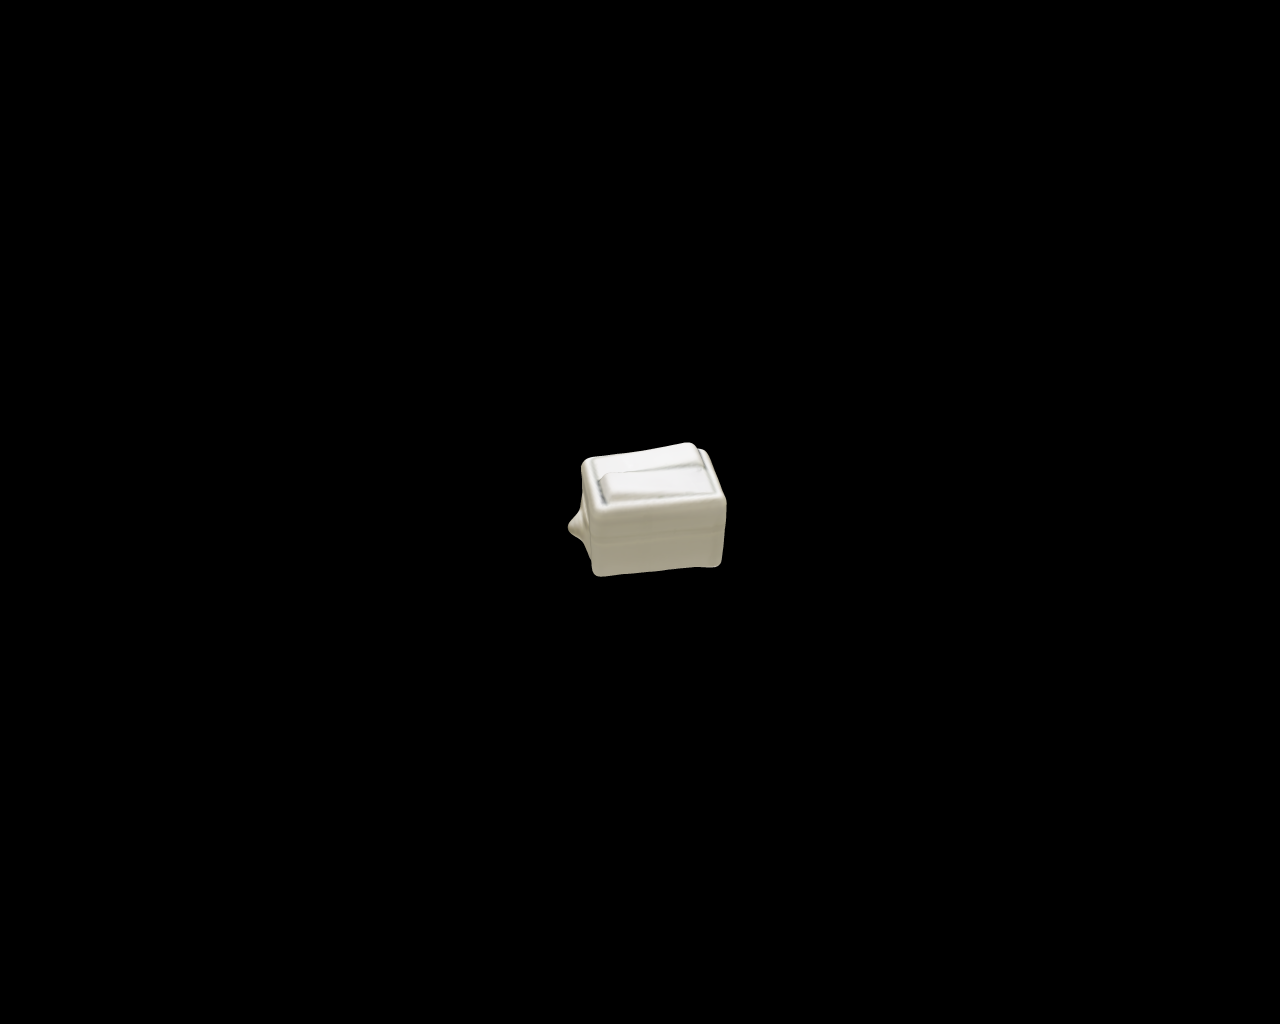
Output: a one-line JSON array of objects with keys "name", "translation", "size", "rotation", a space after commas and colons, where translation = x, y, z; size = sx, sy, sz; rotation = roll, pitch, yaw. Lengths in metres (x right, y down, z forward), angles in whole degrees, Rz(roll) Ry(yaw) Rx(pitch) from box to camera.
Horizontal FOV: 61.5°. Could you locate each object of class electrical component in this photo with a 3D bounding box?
[{"name": "electrical component", "translation": [0.001, -0.003, 0.650], "size": [0.096, 0.061, 0.062], "rotation": [-5, 36, -7]}]
